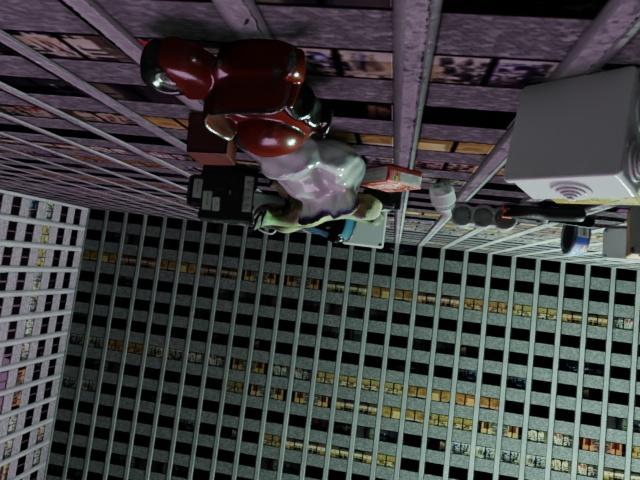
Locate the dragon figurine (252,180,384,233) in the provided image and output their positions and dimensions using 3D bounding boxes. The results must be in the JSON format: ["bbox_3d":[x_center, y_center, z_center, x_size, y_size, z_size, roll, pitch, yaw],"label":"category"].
[{"bbox_3d":[0.003,-0.051,1.010,0.242,0.123,0.409,14,175,-12],"label":"dragon figurine"}]

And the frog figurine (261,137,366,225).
[{"bbox_3d":[-0.019,-0.107,0.688,0.157,0.124,0.138,52,161,-28],"label":"frog figurine"}]
